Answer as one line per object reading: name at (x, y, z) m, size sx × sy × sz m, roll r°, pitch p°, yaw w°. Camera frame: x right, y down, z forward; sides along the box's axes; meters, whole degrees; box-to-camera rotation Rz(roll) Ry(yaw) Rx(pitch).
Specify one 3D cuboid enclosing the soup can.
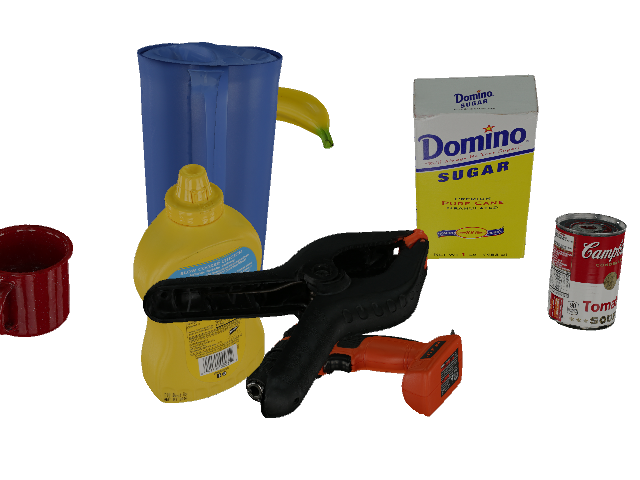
soup can at (0.264, 0.031, 1.064) m, size 0.068 × 0.102 × 0.068 m, roll 1°, pitch 18°, yaw -1°

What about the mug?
mug at (-0.295, 0.048, 1.055) m, size 0.093 × 0.081 × 0.117 m, roll 9°, pitch 32°, yaw 5°

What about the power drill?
power drill at (0.038, 0.128, 1.093) m, size 0.188 × 0.057 × 0.184 m, roll 9°, pitch 23°, yaw 28°

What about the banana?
banana at (-0.071, -0.145, 1.191) m, size 0.198 × 0.037 × 0.069 m, roll 8°, pitch 42°, yaw 18°

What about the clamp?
clamp at (0.002, 0.038, 0.589) m, size 0.171 × 0.039 × 0.120 m, roll -19°, pitch 43°, yaw -26°

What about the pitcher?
pitcher at (-0.107, -0.061, 1.007) m, size 0.145 × 0.243 × 0.148 m, roll 17°, pitch 23°, yaw 38°

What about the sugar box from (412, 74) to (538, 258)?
sugar box at (0.121, -0.053, 0.854) m, size 0.093 × 0.048 × 0.176 m, roll -1°, pitch -36°, yaw 7°

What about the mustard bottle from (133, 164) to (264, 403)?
mustard bottle at (-0.089, 0.029, 0.784) m, size 0.096 × 0.192 × 0.058 m, roll -19°, pitch 42°, yaw -25°
